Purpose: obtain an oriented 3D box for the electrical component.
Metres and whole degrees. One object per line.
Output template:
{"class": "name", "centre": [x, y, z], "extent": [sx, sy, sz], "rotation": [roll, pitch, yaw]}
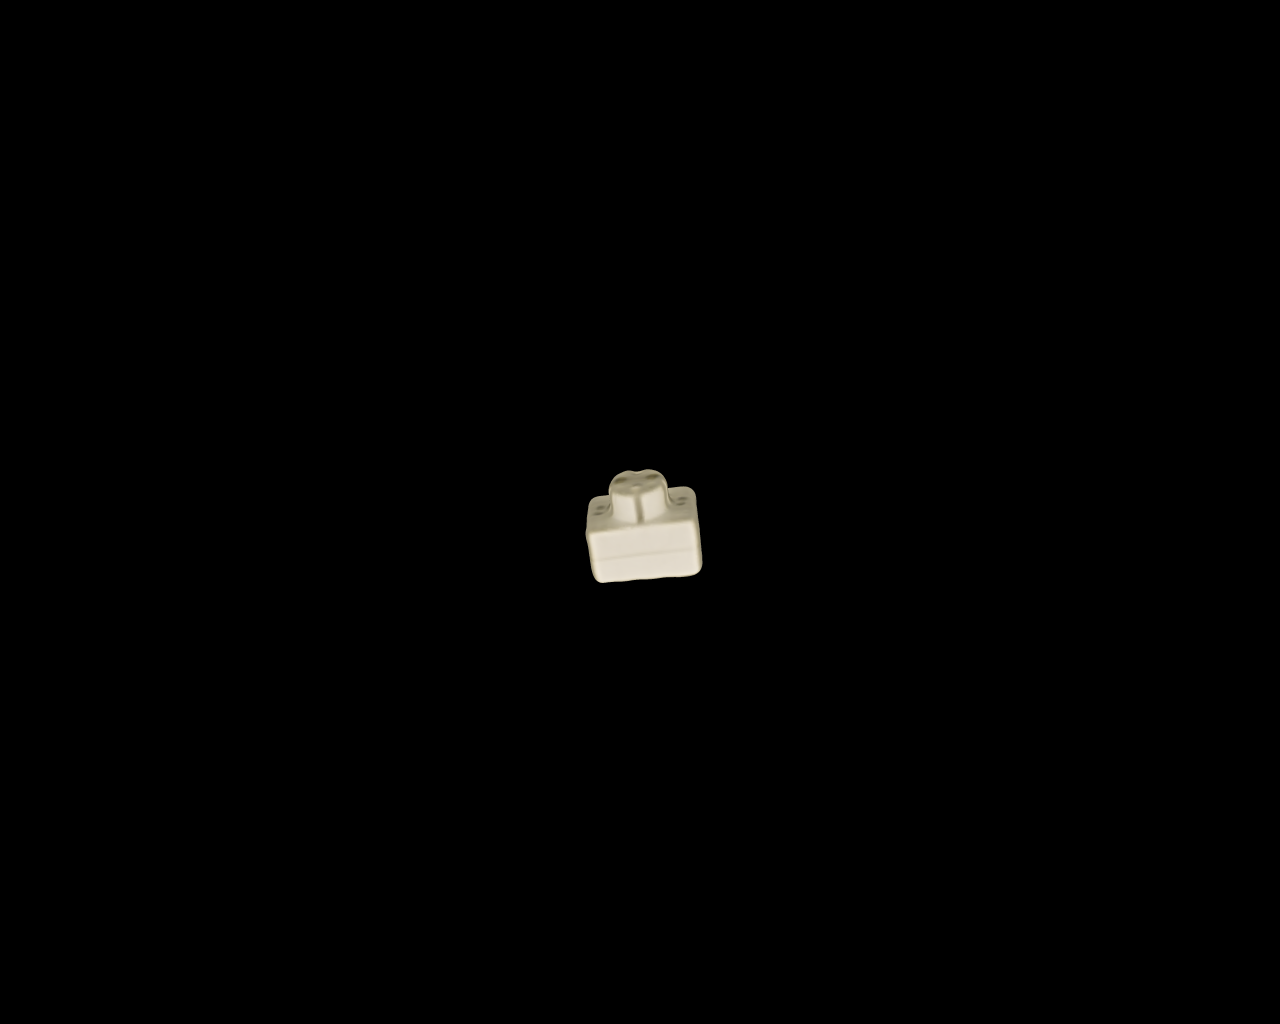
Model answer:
{"class": "electrical component", "centre": [0.001, -0.003, 0.650], "extent": [0.066, 0.076, 0.047], "rotation": [-6, 27, 3]}
